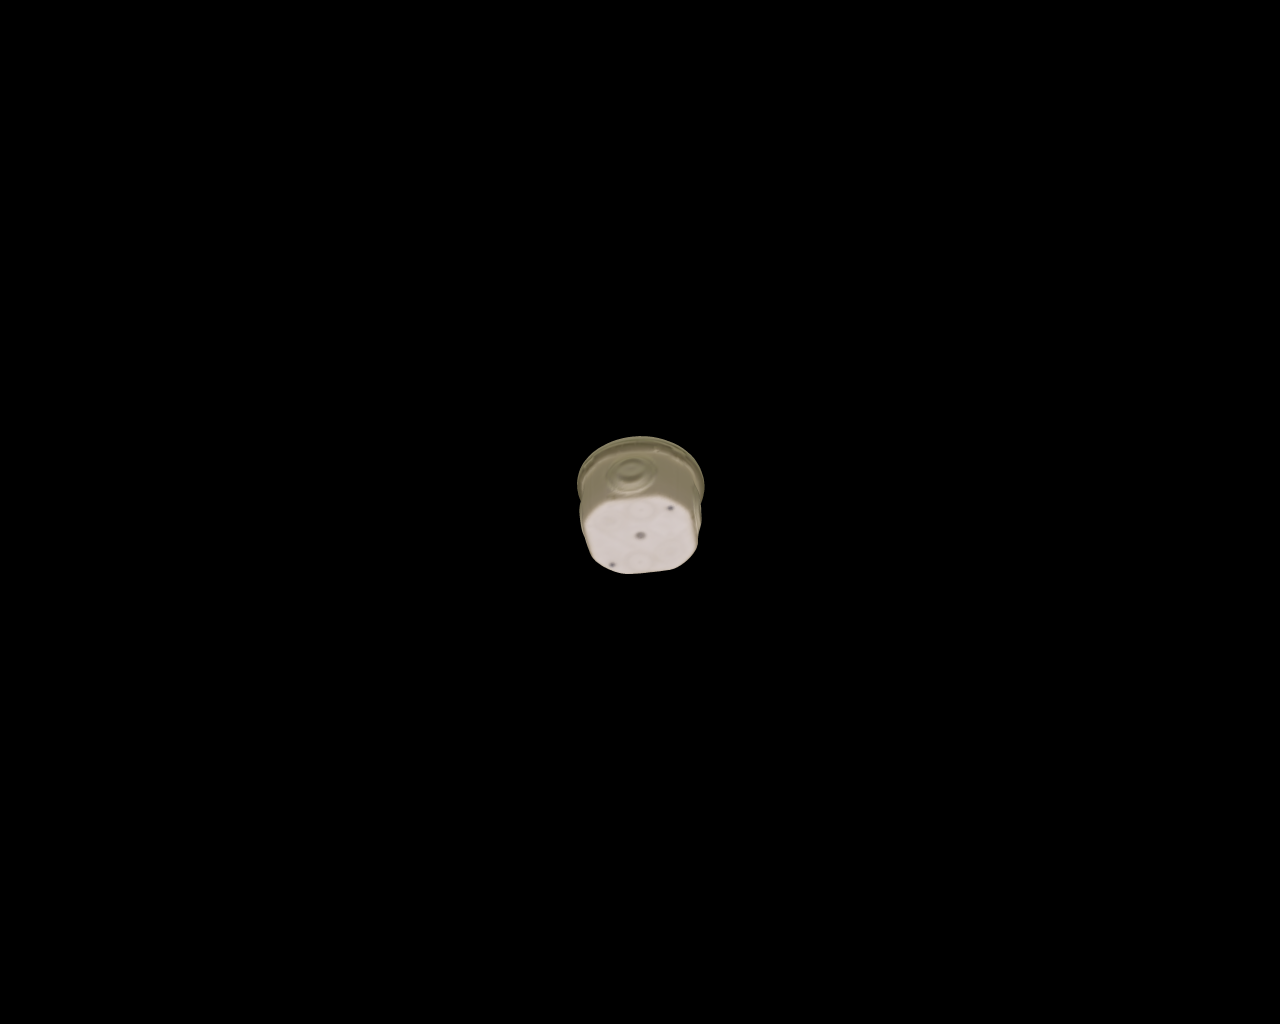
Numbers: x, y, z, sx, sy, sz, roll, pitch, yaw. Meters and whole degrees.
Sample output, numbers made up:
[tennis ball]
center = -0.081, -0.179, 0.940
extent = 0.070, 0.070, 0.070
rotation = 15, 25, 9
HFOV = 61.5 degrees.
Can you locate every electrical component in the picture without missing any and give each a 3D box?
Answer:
[electrical component]
center = 0.001, -0.003, 0.650
extent = 0.080, 0.080, 0.051
rotation = 0, 44, 0
